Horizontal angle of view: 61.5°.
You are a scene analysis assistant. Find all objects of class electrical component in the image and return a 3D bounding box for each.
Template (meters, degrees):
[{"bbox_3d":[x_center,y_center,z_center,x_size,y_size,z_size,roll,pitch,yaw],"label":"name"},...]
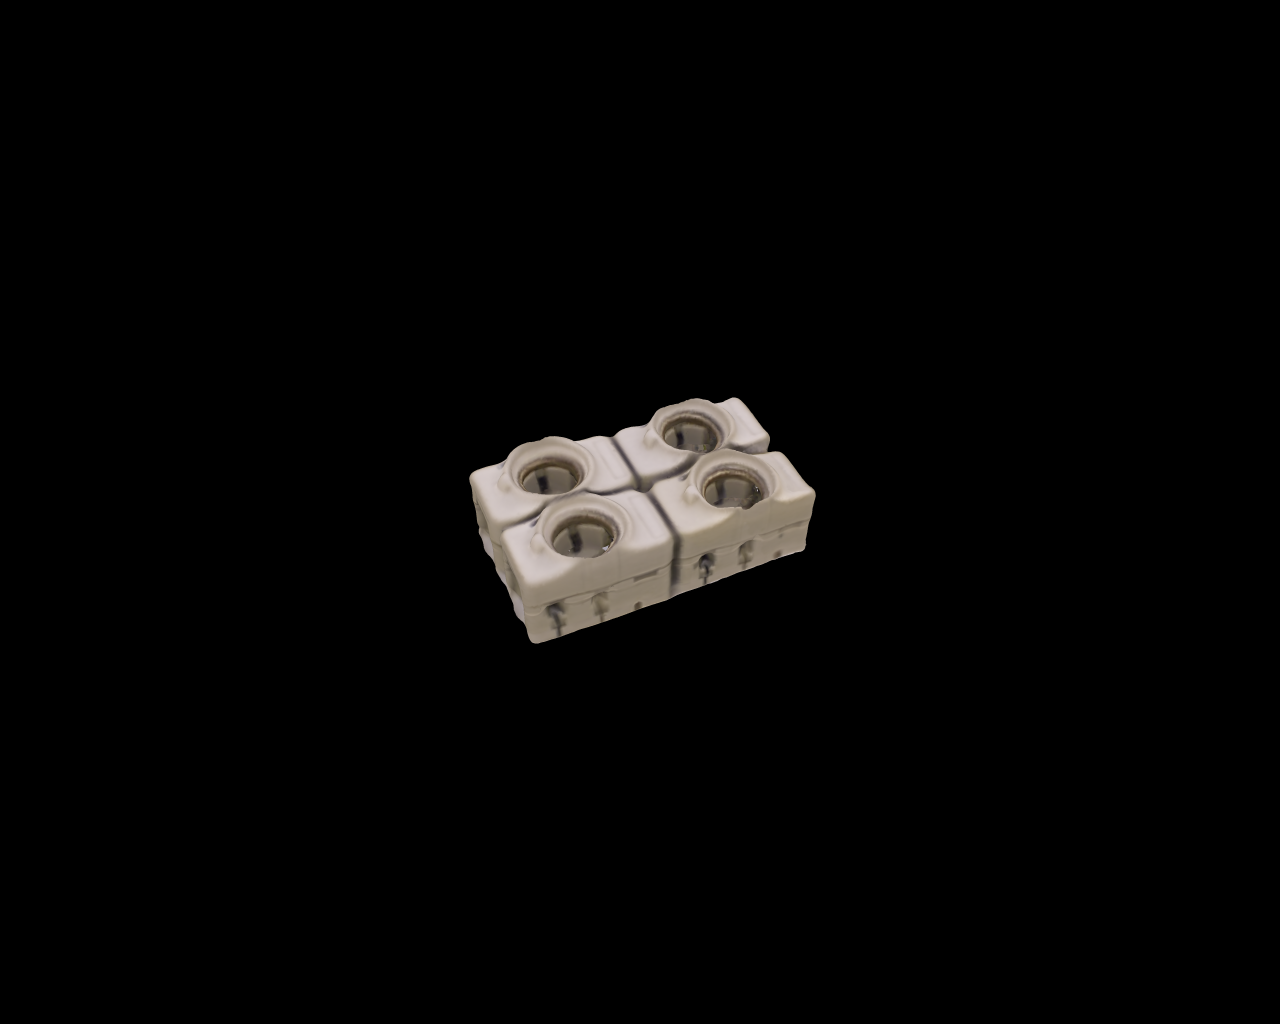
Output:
[{"bbox_3d":[0.001,-0.003,0.650,0.186,0.060,0.105,-17,48,-16],"label":"electrical component"}]
